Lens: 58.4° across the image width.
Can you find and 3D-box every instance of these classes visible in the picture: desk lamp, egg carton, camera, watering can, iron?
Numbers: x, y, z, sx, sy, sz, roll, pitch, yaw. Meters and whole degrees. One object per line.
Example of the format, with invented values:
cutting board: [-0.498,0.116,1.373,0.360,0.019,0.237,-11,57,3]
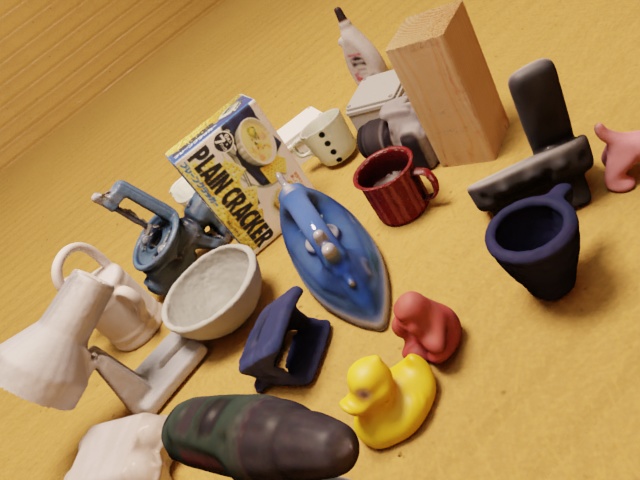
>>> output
desk lamp: [-0.302,0.155,0.782,0.117,0.214,0.203,15,58,49]
egg carton: [-0.246,0.278,0.713,0.150,0.070,0.107,-20,37,22]
camera: [0.131,-0.187,0.924,0.136,0.101,0.143,-5,44,37]
watering can: [-0.359,0.088,0.931,0.172,0.195,0.101,-21,36,21]
iron: [0.007,0.003,0.763,0.118,0.142,0.257,-35,34,0]

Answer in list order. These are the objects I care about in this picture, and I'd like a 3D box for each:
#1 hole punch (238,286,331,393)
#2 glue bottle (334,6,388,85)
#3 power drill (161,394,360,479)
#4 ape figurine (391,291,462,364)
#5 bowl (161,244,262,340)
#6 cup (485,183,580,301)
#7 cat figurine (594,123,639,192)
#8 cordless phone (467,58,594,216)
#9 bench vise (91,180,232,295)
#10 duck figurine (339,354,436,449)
hole punch: [-0.055,0.123,0.716,0.100,0.091,0.109,-11,41,32]
glue bottle: [0.073,-0.394,1.163,0.077,0.174,0.037,0,48,41]
power drill: [-0.023,0.199,0.488,0.228,0.209,0.076,-4,45,38]
ape figurine: [0.108,0.089,0.614,0.076,0.092,0.077,-33,34,4]
bowl: [-0.147,0.089,0.853,0.167,0.075,0.167,-23,36,18]
cup: [0.237,0.007,0.599,0.118,0.095,0.091,-48,36,-19]
cat figurine: [0.368,-0.126,0.627,0.127,0.118,0.067,-16,39,27]
cordless phone: [0.230,-0.112,0.669,0.147,0.185,0.094,-27,35,13]
bench vise: [-0.273,-0.040,0.990,0.121,0.220,0.208,0,47,41]
duck figurine: [0.064,0.150,0.583,0.105,0.086,0.077,-43,34,-11]
